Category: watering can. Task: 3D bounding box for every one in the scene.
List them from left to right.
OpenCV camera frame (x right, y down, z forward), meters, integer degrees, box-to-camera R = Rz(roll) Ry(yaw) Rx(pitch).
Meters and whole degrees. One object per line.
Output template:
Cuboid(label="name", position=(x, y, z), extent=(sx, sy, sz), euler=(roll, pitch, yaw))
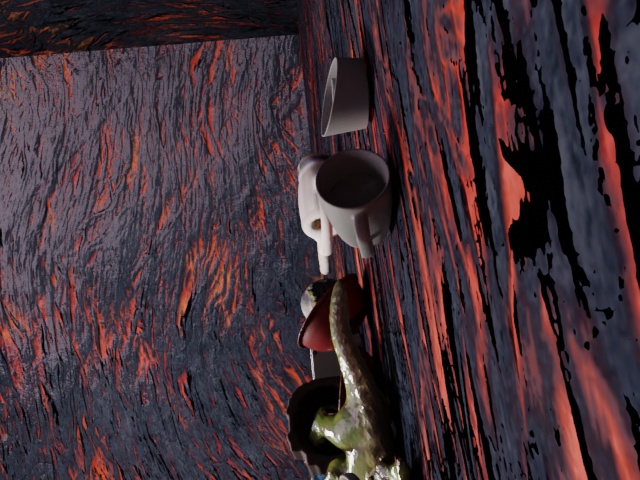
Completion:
Cuboid(label="watering can", position=(0.004, -0.061, 1.208), extent=(0.341, 0.104, 0.229), euler=(92, 173, -66))

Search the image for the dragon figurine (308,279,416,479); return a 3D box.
Cuboid(label="dragon figurine", position=(0.074, 0.269, 0.662), extent=(0.243, 0.122, 0.408), euler=(-171, 73, -70))

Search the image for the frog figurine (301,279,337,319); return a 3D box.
Cuboid(label="frog figurine", position=(0.023, 0.183, 1.317), extent=(0.140, 0.123, 0.156), euler=(-52, -41, -41))
